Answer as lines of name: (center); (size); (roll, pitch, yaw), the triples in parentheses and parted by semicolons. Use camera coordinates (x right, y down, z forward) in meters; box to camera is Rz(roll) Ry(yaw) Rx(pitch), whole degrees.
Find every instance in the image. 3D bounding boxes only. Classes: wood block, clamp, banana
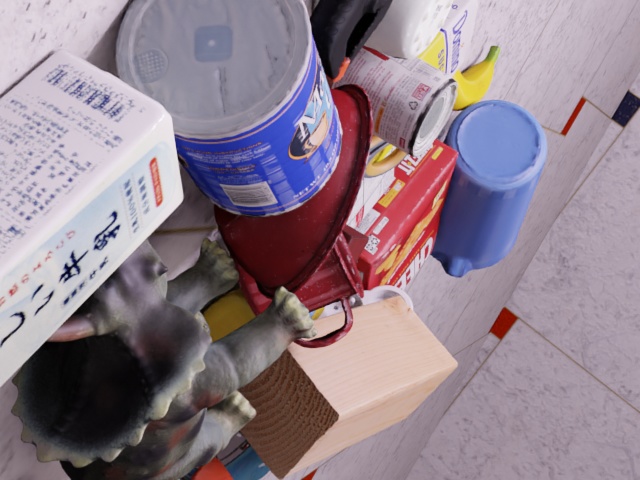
wood block: (0.020, 0.123, 0.936); (0.090, 0.091, 0.205); (-51, 159, 27)
clamp: (0.037, -0.173, 0.679); (0.120, 0.039, 0.172); (-37, 168, -30)
banana: (0.151, -0.173, 1.155); (0.197, 0.037, 0.070); (-29, 126, -63)

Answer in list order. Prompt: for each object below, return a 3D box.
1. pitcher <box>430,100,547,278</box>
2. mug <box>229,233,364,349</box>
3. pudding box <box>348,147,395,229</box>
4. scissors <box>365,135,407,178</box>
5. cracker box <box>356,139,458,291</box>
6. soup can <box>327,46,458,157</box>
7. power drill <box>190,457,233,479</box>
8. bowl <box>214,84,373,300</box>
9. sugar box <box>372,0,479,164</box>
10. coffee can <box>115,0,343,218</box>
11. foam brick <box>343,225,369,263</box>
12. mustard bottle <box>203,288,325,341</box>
pitcher: (0.188, -0.073, 1.241); (0.145, 0.149, 0.243); (-26, 162, -10)
mug: (-0.016, 0.029, 0.838); (0.081, 0.117, 0.093); (-23, 172, 6)
pudding box: (0.031, -0.053, 1.009); (0.113, 0.039, 0.090); (-53, 163, -26)
scissors: (0.009, -0.051, 0.885); (0.201, 0.016, 0.096); (-38, 155, -7)
cracker box: (0.070, 0.001, 1.161); (0.164, 0.072, 0.214); (-51, 163, -23)
soup can: (0.046, -0.116, 0.821); (0.068, 0.102, 0.068); (-51, 163, -23)
power drill: (-0.157, 0.237, 0.848); (0.187, 0.057, 0.185); (-14, 146, -32)
bowl: (-0.029, -0.043, 0.737); (0.162, 0.055, 0.162); (-47, -149, 40)
sugar box: (0.078, -0.148, 0.956); (0.176, 0.048, 0.093); (-48, 160, -26)
coffee can: (-0.046, -0.082, 0.609); (0.103, 0.103, 0.140); (-56, 164, -9)
foam brick: (-0.006, 0.001, 0.927); (0.053, 0.078, 0.051); (-60, 162, 7)
mustard bottle: (-0.042, 0.064, 0.968); (0.096, 0.058, 0.191); (-57, 166, 27)
